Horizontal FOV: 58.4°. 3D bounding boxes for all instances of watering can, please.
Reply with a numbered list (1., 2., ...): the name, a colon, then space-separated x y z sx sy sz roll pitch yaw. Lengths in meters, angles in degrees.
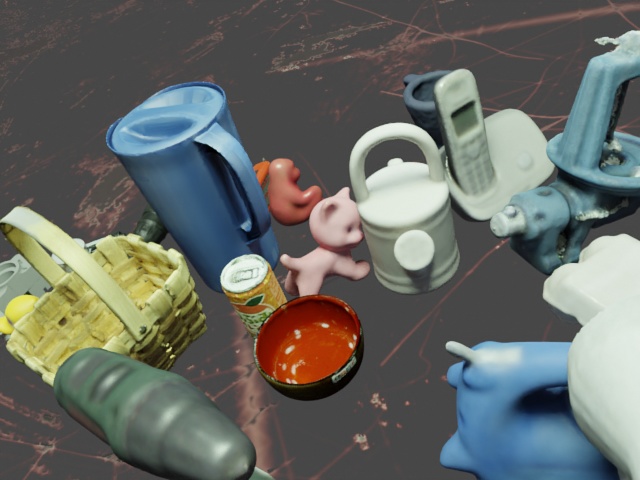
1. watering can: 0.092 -0.034 0.608 0.101 0.194 0.172 -27 42 -8

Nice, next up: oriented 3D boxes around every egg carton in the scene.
1. egg carton: 0.289 0.061 0.524 0.107 0.069 0.149 -33 43 -14

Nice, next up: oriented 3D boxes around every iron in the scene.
1. iron: 0.219 0.122 0.433 0.257 0.142 0.118 -3 45 19

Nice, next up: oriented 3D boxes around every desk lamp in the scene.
1. desk lamp: 0.213 0.166 0.334 0.117 0.214 0.203 -3 45 19

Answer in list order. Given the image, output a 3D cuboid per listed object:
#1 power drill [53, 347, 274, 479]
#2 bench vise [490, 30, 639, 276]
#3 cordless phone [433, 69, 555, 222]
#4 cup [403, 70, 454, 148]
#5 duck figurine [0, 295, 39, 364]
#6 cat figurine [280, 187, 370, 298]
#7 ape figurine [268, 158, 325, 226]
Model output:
1. power drill: -0.109 0.170 0.459 0.228 0.209 0.076 16 53 34
2. bench vise: 0.267 -0.075 0.563 0.121 0.220 0.208 26 59 39
3. cordless phone: 0.198 -0.126 0.670 0.148 0.185 0.093 -35 43 -16
4. cup: 0.161 -0.181 0.812 0.092 0.095 0.117 -32 43 -13
5. duck figurine: -0.348 0.103 0.716 0.104 0.086 0.077 -18 42 3
6. cat figurine: 0.006 0.002 0.661 0.128 0.118 0.067 -39 45 -20
7. ape figurine: -0.041 -0.070 0.776 0.076 0.092 0.077 -37 44 -18
